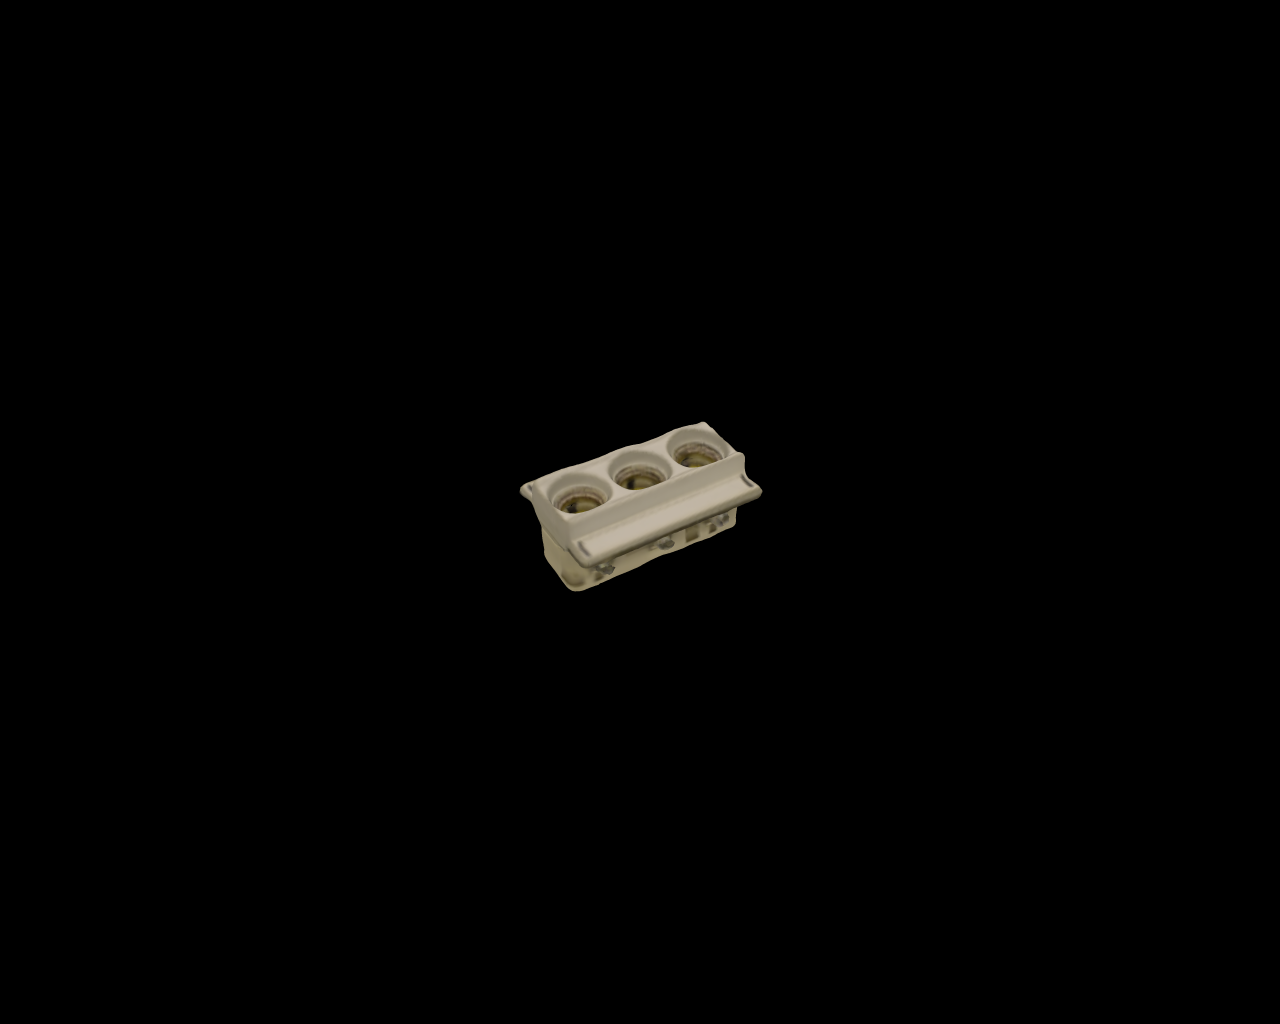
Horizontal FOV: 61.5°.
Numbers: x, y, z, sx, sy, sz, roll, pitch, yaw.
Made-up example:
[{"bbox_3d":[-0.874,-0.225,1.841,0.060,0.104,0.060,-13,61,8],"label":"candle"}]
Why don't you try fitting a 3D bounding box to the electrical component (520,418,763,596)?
[{"bbox_3d":[0.001,-0.003,0.650,0.121,0.063,0.079,-22,45,-23],"label":"electrical component"}]
